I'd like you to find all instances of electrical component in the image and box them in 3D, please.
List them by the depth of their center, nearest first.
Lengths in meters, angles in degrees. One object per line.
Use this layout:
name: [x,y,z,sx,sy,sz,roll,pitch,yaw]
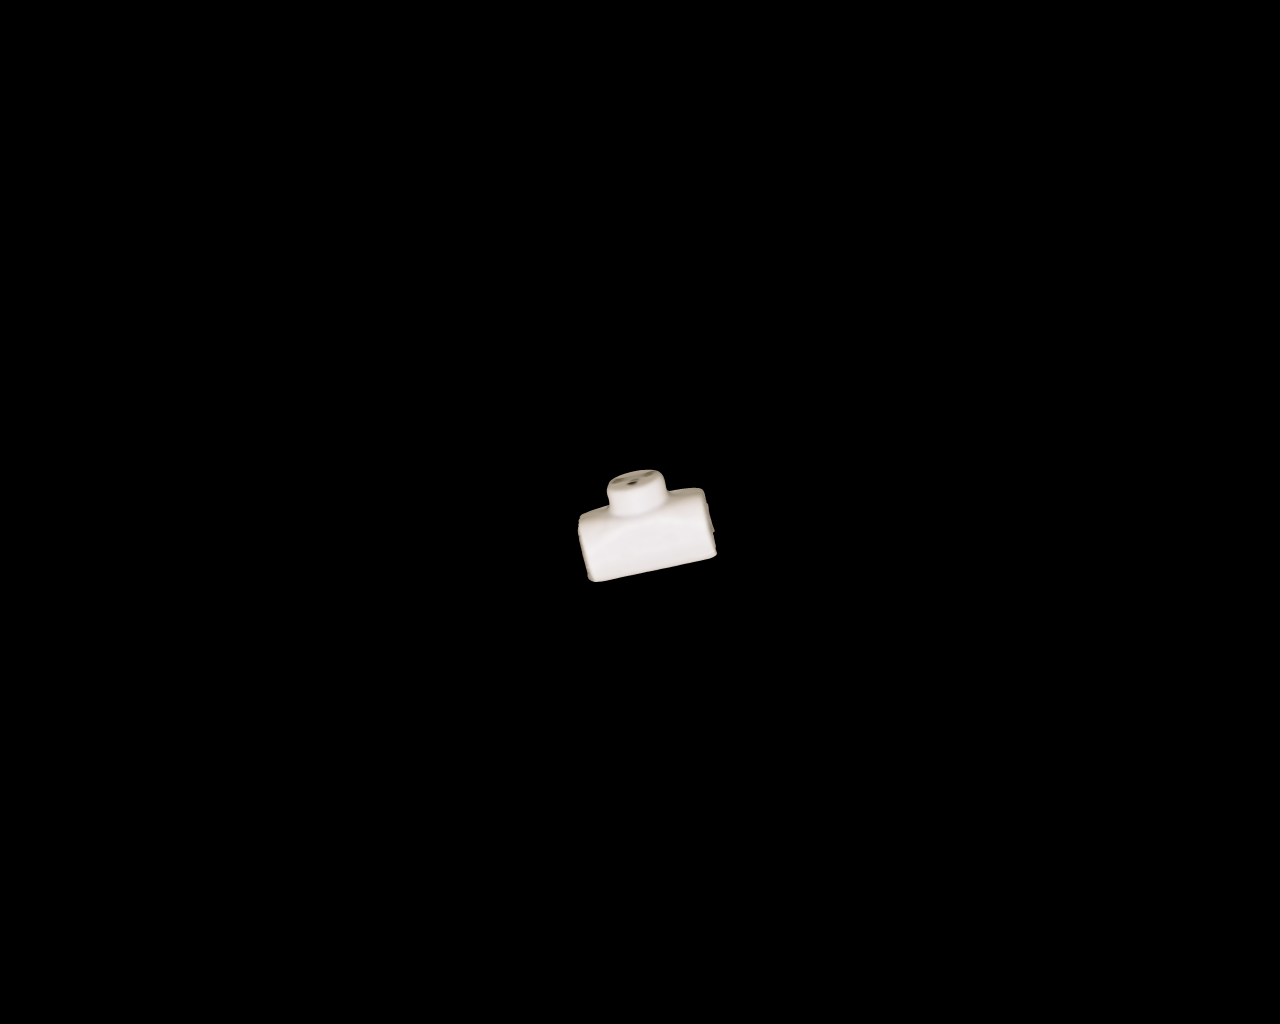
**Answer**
electrical component: [0.001,-0.003,0.650,0.077,0.079,0.044,-13,16,4]
